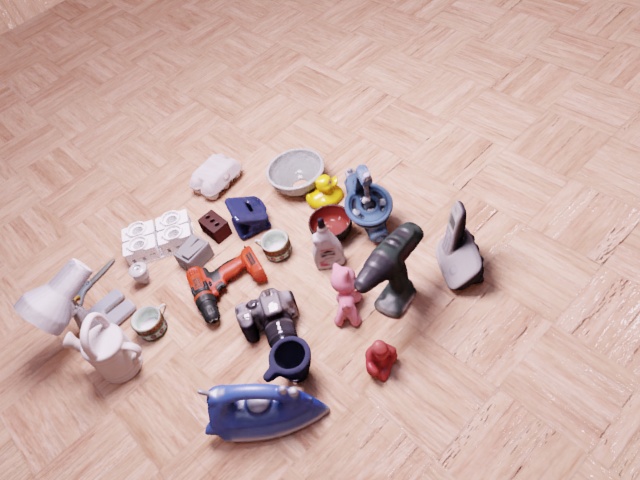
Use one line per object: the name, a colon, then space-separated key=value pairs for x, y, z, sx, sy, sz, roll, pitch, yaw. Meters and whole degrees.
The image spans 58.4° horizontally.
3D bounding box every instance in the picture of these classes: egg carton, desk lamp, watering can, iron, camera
egg carton: x=-0.305 y=-0.187 z=1.680 sx=0.107 sy=0.069 sz=0.150 roll=24 pitch=60 yaw=28
desk lamp: x=-0.585 y=0.152 z=1.369 sx=0.117 sy=0.214 sz=0.203 roll=31 pitch=63 yaw=31
watering can: x=-0.492 y=0.239 z=1.290 sx=0.173 sy=0.194 sz=0.100 roll=-16 pitch=50 yaw=-1
iron: x=-0.118 y=0.329 z=1.169 sx=0.258 sy=0.142 sz=0.118 roll=-7 pitch=50 yaw=7
camera: x=-0.114 y=0.190 z=1.309 sx=0.143 sy=0.101 sz=0.136 roll=-20 pitch=50 yaw=-4

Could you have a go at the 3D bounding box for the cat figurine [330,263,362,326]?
cat figurine: x=0.058 y=0.118 z=1.319 sx=0.067 sy=0.118 sz=0.128 roll=-5 pitch=50 yaw=8

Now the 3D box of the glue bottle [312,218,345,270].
glue bottle: x=0.013 y=0.005 z=1.386 sx=0.078 sy=0.173 sz=0.037 roll=-15 pitch=50 yaw=0

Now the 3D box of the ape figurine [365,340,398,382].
ape figurine: x=0.127 y=0.245 z=1.217 sx=0.078 sy=0.092 sz=0.076 roll=-25 pitch=50 yaw=-8

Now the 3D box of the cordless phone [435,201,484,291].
cordless phone: x=0.319 y=0.013 z=1.305 sx=0.094 sy=0.185 sz=0.147 roll=-15 pitch=50 yaw=0

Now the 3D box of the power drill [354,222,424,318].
power drill: x=0.158 y=0.078 z=1.271 sx=0.075 sy=0.209 sz=0.230 roll=23 pitch=59 yaw=28

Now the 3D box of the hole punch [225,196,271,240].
hole punch: x=-0.195 y=-0.075 z=1.550 sx=0.101 sy=0.091 sz=0.108 roll=-26 pitch=51 yaw=-9

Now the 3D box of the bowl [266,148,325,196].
bowl: x=-0.064 y=-0.179 z=1.618 sx=0.167 sy=0.075 sz=0.167 roll=-6 pitch=50 yaw=8

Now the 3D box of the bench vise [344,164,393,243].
bench vise: x=0.097 y=-0.120 z=1.439 sx=0.122 sy=0.220 sz=0.206 roll=-35 pitch=52 yaw=-16

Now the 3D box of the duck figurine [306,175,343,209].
duck figurine: x=0.009 y=-0.138 z=1.561 sx=0.104 sy=0.086 sz=0.077 roll=-22 pitch=50 yaw=-6

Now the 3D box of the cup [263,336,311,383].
cup: x=-0.066 y=0.277 z=1.232 sx=0.118 sy=0.095 sz=0.091 roll=-40 pitch=54 yaw=-19
